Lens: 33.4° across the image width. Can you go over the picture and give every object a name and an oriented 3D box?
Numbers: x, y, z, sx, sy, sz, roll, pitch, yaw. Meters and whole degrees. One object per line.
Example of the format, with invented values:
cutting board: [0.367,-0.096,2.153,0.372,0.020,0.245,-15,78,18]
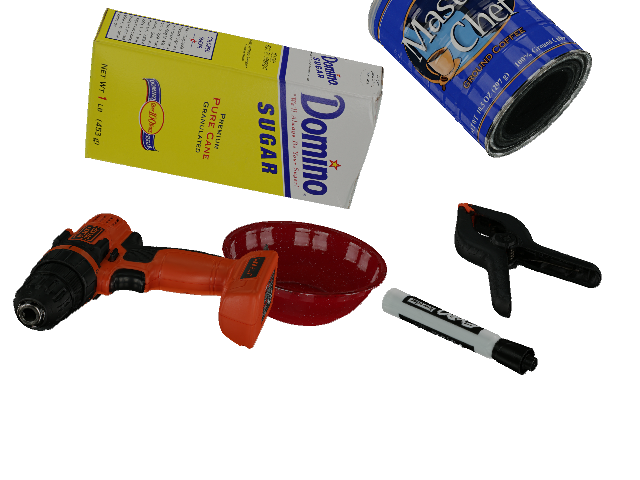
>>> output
sugar box: [-0.055,-0.080,0.674,0.176,0.093,0.048,12,43,-3]
coffee can: [0.118,-0.147,0.807,0.102,0.140,0.103,-34,-23,-16]
clamp: [0.200,0.012,1.083,0.120,0.039,0.171,-6,37,-18]
marker: [0.094,0.062,0.729,0.121,0.020,0.020,24,14,36]
bowl: [-0.019,0.037,1.042,0.162,0.055,0.162,8,24,-4]
power drill: [-0.136,0.036,0.871,0.187,0.057,0.184,12,23,5]
